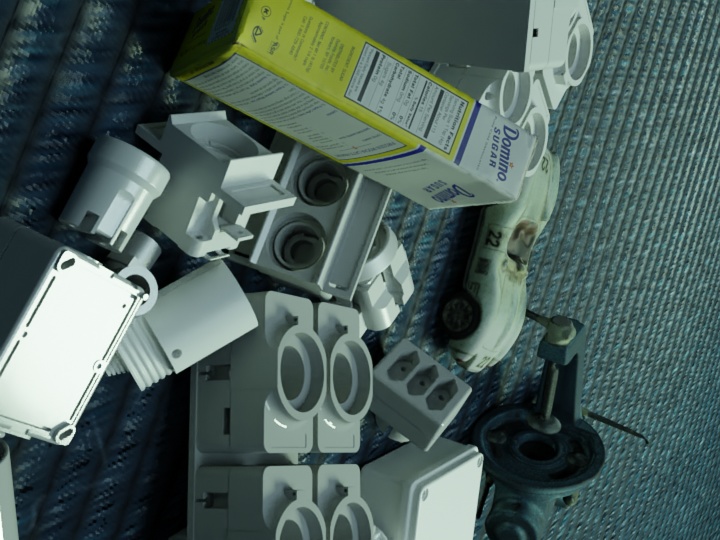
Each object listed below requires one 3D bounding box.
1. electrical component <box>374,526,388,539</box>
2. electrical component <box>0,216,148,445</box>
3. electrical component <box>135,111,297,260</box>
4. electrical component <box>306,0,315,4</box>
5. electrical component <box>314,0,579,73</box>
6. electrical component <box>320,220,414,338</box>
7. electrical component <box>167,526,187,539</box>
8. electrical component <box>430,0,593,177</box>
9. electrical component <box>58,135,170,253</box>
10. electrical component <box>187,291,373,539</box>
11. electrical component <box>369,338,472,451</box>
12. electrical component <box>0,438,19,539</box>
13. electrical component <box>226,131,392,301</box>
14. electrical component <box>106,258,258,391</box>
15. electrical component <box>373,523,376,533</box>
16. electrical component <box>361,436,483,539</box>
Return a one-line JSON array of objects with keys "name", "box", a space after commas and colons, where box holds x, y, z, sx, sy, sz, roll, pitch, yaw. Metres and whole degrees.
[{"name": "electrical component", "box": [-0.010, 0.217, 0.798, 0.062, 0.048, 0.048, -16, 116, -47]}, {"name": "electrical component", "box": [-0.155, 0.032, 0.486, 0.096, 0.061, 0.062, -63, 147, -8]}, {"name": "electrical component", "box": [-0.080, -0.044, 0.562, 0.042, 0.081, 0.063, -15, 137, -54]}, {"name": "electrical component", "box": [-0.043, -0.153, 0.605, 0.044, 0.044, 0.065, -42, 140, -42]}, {"name": "electrical component", "box": [0.048, -0.170, 0.635, 0.062, 0.150, 0.089, -20, 118, -53]}, {"name": "electrical component", "box": [0.000, 0.000, 0.716, 0.078, 0.058, 0.057, -54, 145, -32]}, {"name": "electrical component", "box": [-0.084, 0.162, 0.663, 0.065, 0.044, 0.044, -41, 135, -50]}, {"name": "electrical component", "box": [0.121, -0.158, 0.841, 0.186, 0.060, 0.105, -61, 145, -24]}, {"name": "electrical component", "box": [-0.121, -0.036, 0.527, 0.046, 0.040, 0.040, -63, 146, -12]}, {"name": "electrical component", "box": [-0.044, 0.112, 0.636, 0.105, 0.060, 0.186, 16, 71, -58]}, {"name": "electrical component", "box": [0.035, 0.104, 0.811, 0.047, 0.066, 0.076, -44, 165, -41]}, {"name": "electrical component", "box": [-0.190, 0.123, 0.476, 0.079, 0.044, 0.077, -26, 123, -51]}, {"name": "electrical component", "box": [-0.020, -0.047, 0.656, 0.063, 0.079, 0.121, 66, 44, -75]}, {"name": "electrical component", "box": [-0.100, 0.032, 0.572, 0.081, 0.043, 0.043, -30, 132, -13]}, {"name": "electrical component", "box": [-0.030, 0.198, 0.740, 0.062, 0.061, 0.096, 31, 76, -57]}, {"name": "electrical component", "box": [0.046, 0.199, 0.865, 0.109, 0.056, 0.108, -13, 113, -55]}]
